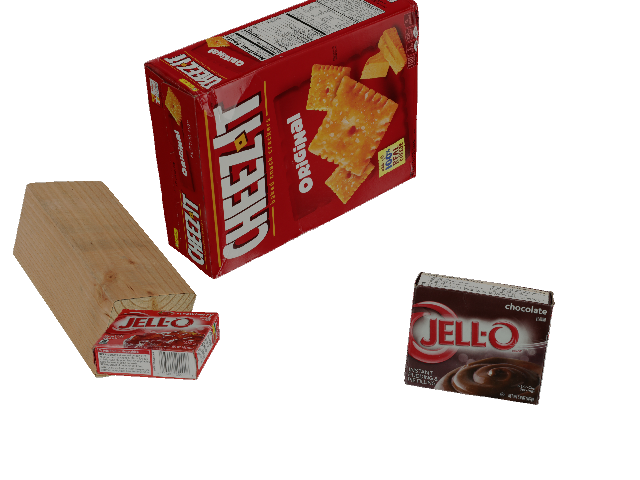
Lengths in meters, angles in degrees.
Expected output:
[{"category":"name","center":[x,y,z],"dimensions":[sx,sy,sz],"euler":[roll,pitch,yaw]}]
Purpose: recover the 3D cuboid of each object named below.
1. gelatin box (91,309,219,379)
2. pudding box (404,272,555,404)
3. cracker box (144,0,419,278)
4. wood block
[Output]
[{"category":"gelatin box","center":[-0.136,0.085,0.895],"dimensions":[0.089,0.030,0.073],"euler":[2,22,10]},{"category":"pudding box","center":[0.129,0.079,0.872],"dimensions":[0.113,0.090,0.039],"euler":[7,22,9]},{"category":"cracker box","center":[-0.020,-0.088,0.824],"dimensions":[0.213,0.164,0.072],"euler":[-28,44,-30]},{"category":"wood block","center":[-0.219,0.032,1.061],"dimensions":[0.090,0.091,0.206],"euler":[-4,36,-39]}]
